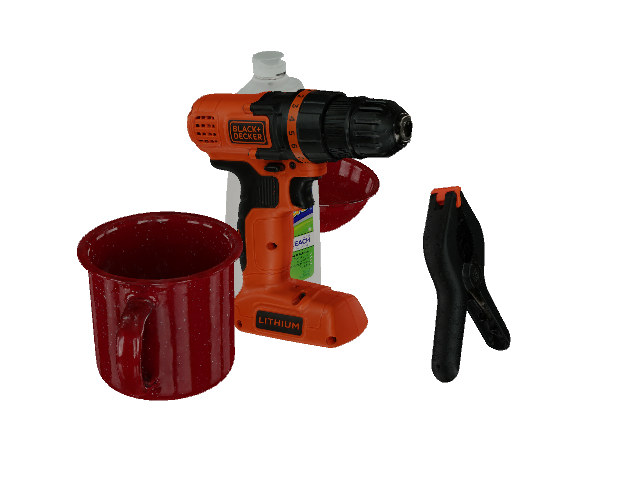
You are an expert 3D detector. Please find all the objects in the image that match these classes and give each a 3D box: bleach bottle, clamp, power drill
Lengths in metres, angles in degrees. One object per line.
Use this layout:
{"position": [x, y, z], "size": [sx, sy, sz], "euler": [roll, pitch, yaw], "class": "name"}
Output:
{"position": [-0.052, -0.057, 1.038], "size": [0.102, 0.251, 0.068], "euler": [-15, 28, -26], "class": "bleach bottle"}
{"position": [0.121, 0.041, 0.956], "size": [0.039, 0.171, 0.120], "euler": [-11, 13, 33], "class": "clamp"}
{"position": [-0.010, -0.019, 0.787], "size": [0.185, 0.188, 0.057], "euler": [7, 20, 35], "class": "power drill"}

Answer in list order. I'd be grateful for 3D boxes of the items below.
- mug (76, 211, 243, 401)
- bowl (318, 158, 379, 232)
{"position": [-0.092, 0.044, 0.607], "size": [0.093, 0.081, 0.117], "euler": [3, 26, 4], "class": "mug"}
{"position": [-0.014, -0.053, 1.244], "size": [0.162, 0.055, 0.162], "euler": [6, 27, -3], "class": "bowl"}
